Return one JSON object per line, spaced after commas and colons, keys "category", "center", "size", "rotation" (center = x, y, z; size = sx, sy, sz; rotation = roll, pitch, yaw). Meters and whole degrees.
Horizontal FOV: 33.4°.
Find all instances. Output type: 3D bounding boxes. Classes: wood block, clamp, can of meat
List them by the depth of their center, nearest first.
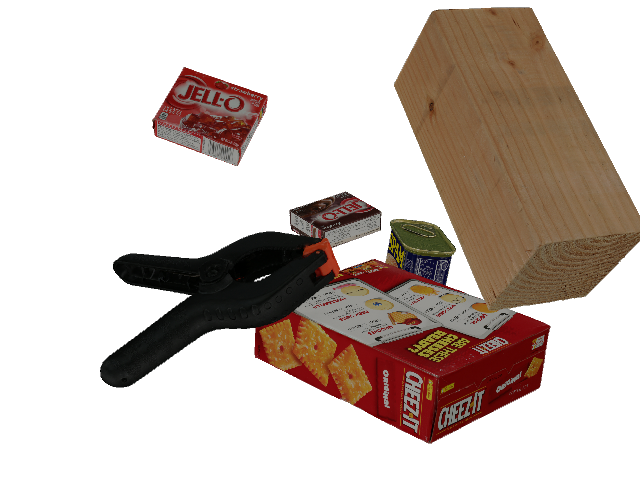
{"category": "clamp", "center": [-0.073, 0.042, 0.722], "size": [0.172, 0.120, 0.039], "rotation": [-13, -44, 17]}
{"category": "wood block", "center": [0.139, -0.064, 0.780], "size": [0.090, 0.206, 0.091], "rotation": [-6, -30, -23]}
{"category": "can of meat", "center": [0.102, 0.033, 1.153], "size": [0.057, 0.084, 0.102], "rotation": [5, 19, -11]}

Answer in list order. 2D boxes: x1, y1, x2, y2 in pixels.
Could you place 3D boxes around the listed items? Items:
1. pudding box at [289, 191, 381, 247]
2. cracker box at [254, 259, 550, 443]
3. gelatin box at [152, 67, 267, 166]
{"category": "pudding box", "center": [0.023, -0.031, 1.625], "size": [0.113, 0.039, 0.090], "rotation": [-22, 33, -30]}
{"category": "cracker box", "center": [0.070, 0.093, 0.965], "size": [0.214, 0.072, 0.163], "rotation": [21, 26, 41]}
{"category": "gelatin box", "center": [-0.105, -0.119, 1.014], "size": [0.089, 0.073, 0.030], "rotation": [21, -34, 5]}
